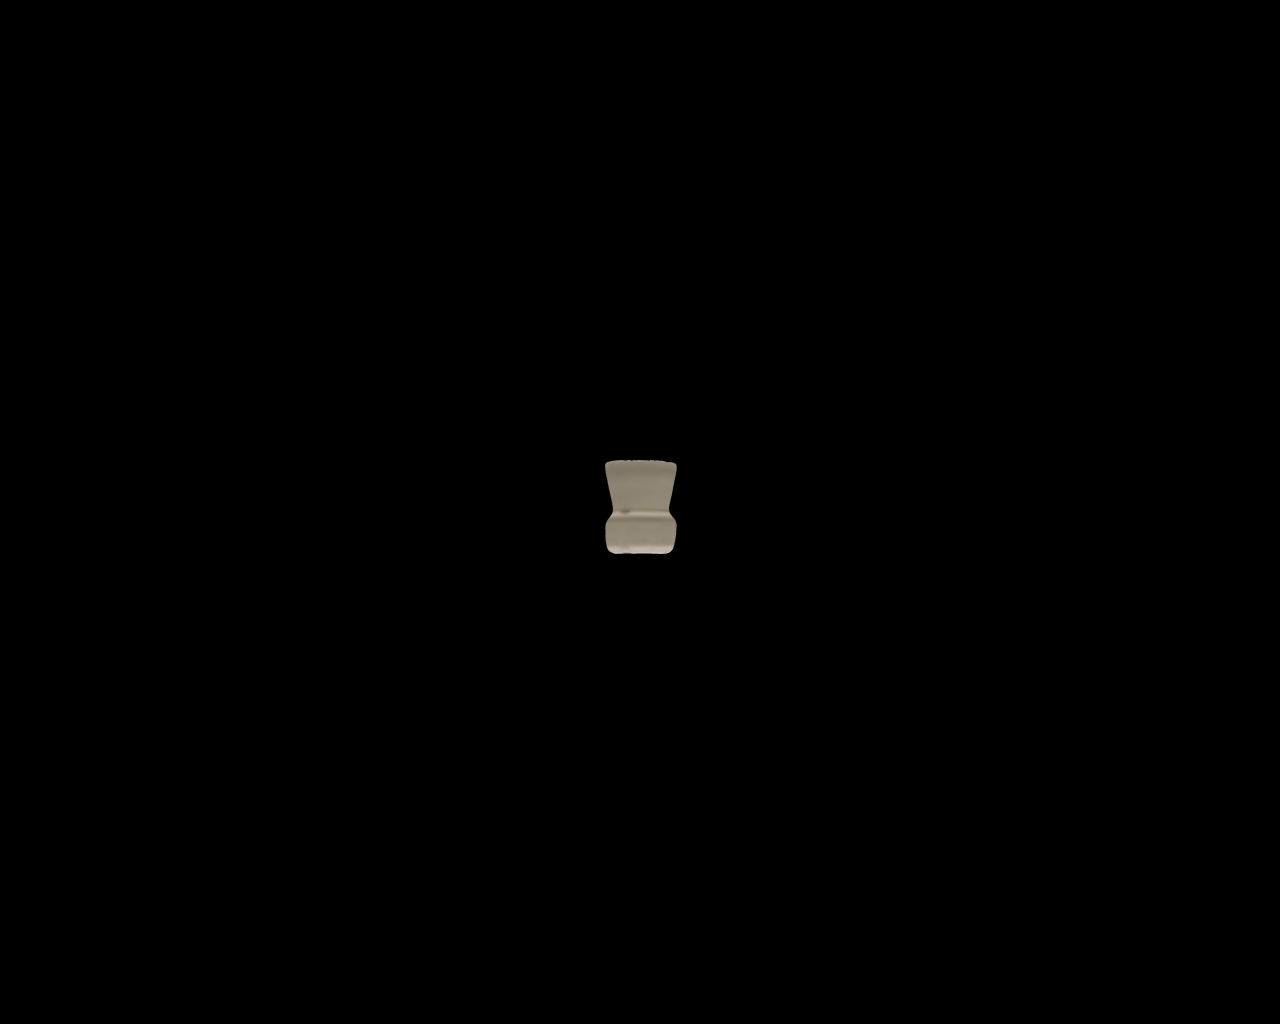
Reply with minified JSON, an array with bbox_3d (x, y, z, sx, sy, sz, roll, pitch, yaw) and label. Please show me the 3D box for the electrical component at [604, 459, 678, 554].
[{"bbox_3d":[0.001,-0.003,0.650,0.045,0.055,0.045,0,-3,0],"label":"electrical component"}]
